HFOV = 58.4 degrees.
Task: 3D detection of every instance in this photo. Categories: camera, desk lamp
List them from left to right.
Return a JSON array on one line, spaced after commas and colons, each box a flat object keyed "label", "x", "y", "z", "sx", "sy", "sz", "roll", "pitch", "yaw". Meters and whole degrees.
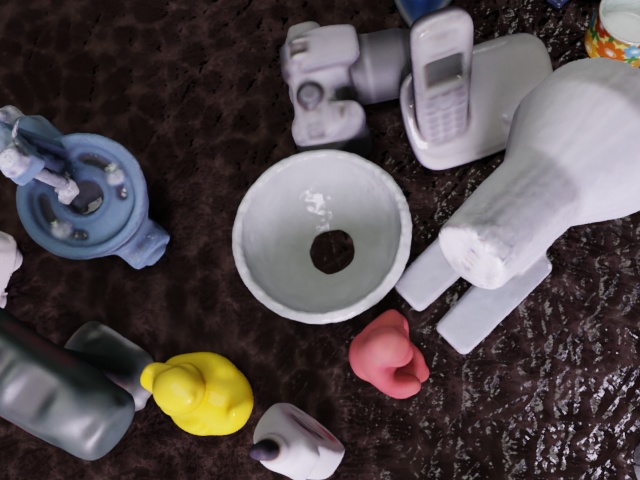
[{"label": "camera", "x": 0.035, "y": -0.160, "z": 0.578, "sx": 0.136, "sy": 0.101, "sz": 0.143, "roll": -10, "pitch": 74, "yaw": 7}, {"label": "desk lamp", "x": 0.161, "y": -0.015, "z": 0.459, "sx": 0.203, "sy": 0.214, "sz": 0.117, "roll": -45, "pitch": 73, "yaw": -4}]

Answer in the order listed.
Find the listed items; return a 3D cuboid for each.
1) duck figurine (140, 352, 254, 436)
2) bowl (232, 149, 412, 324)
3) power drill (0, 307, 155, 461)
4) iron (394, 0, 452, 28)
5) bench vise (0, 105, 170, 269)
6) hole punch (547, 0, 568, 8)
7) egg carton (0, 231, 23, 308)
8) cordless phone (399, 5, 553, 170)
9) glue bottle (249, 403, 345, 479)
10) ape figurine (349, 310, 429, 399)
[{"label": "duck figurine", "x": -0.117, "y": 0.141, "z": 0.530, "sx": 0.104, "sy": 0.086, "sz": 0.077, "roll": 21, "pitch": 79, "yaw": 14}, {"label": "bowl", "x": 0.005, "y": 0.002, "z": 0.553, "sx": 0.167, "sy": 0.075, "sz": 0.167, "roll": -2, "pitch": 75, "yaw": 9}, {"label": "power drill", "x": -0.242, "y": 0.105, "z": 0.496, "sx": 0.229, "sy": 0.208, "sz": 0.076, "roll": 26, "pitch": 81, "yaw": 15}, {"label": "iron", "x": 0.116, "y": -0.367, "z": 0.599, "sx": 0.118, "sy": 0.141, "sz": 0.258, "roll": 4, "pitch": 76, "yaw": 11}, {"label": "bench vise", "x": -0.262, "y": -0.060, "z": 0.538, "sx": 0.207, "sy": 0.220, "sz": 0.121, "roll": 23, "pitch": 80, "yaw": 15}, {"label": "hole punch", "x": 0.281, "y": -0.309, "z": 0.583, "sx": 0.101, "sy": 0.091, "sz": 0.109, "roll": 1, "pitch": 75, "yaw": 10}, {"label": "egg carton", "x": -0.385, "y": 0.055, "z": 0.607, "sx": 0.107, "sy": 0.069, "sz": 0.150, "roll": 12, "pitch": 77, "yaw": 12}, {"label": "cordless phone", "x": 0.143, "y": -0.147, "z": 0.513, "sx": 0.147, "sy": 0.185, "sz": 0.094, "roll": -22, "pitch": 72, "yaw": 3}, {"label": "glue bottle", "x": -0.026, "y": 0.165, "z": 0.462, "sx": 0.078, "sy": 0.173, "sz": 0.037, "roll": 30, "pitch": 82, "yaw": 16}, {"label": "ape figurine", "x": 0.061, "y": 0.099, "z": 0.508, "sx": 0.076, "sy": 0.092, "sz": 0.078, "roll": 7, "pitch": 76, "yaw": 11}]
